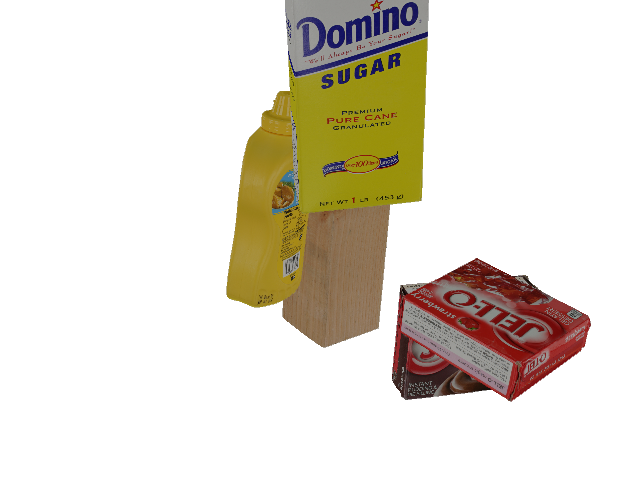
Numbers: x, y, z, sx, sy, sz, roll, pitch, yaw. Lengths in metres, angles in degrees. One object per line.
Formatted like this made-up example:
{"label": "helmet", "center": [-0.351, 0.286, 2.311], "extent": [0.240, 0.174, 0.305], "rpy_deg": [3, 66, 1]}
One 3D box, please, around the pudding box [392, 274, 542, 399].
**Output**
{"label": "pudding box", "center": [0.117, 0.077, 0.865], "extent": [0.113, 0.090, 0.039], "rpy_deg": [-6, 29, -16]}

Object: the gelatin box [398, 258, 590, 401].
{"label": "gelatin box", "center": [0.104, 0.050, 0.640], "extent": [0.073, 0.030, 0.089], "rpy_deg": [-24, 41, -39]}

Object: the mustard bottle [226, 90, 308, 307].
{"label": "mustard bottle", "center": [-0.041, -0.041, 0.970], "extent": [0.058, 0.192, 0.096], "rpy_deg": [18, 24, 23]}

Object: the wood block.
{"label": "wood block", "center": [0.017, 0.009, 1.269], "extent": [0.090, 0.206, 0.090], "rpy_deg": [-16, 32, -33]}

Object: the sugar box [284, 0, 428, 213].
{"label": "sugar box", "center": [0.025, -0.105, 0.739], "extent": [0.093, 0.176, 0.048], "rpy_deg": [-7, 39, -5]}
